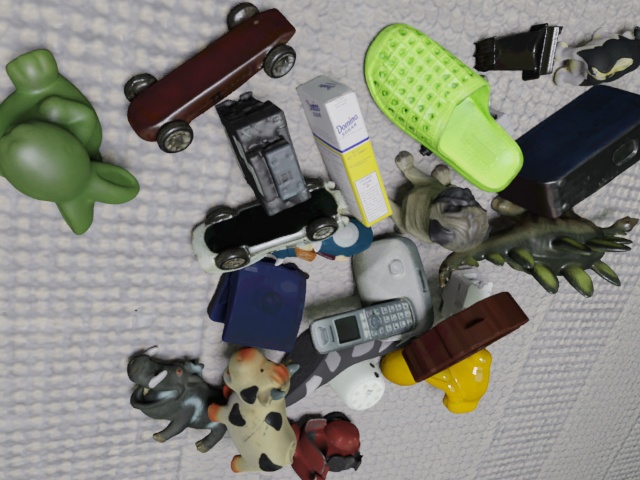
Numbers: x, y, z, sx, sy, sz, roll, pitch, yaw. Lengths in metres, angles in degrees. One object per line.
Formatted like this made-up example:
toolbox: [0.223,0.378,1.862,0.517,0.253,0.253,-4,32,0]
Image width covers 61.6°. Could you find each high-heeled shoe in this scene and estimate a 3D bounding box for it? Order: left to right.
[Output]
high-heeled shoe: [0.045,0.187,0.838,0.249,0.086,0.145,-48,120,-7]

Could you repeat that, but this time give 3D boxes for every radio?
radio: [0.386,-0.135,0.807,0.229,0.131,0.073,-36,124,-5]

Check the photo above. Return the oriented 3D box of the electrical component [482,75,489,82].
electrical component: [0.190,-0.205,0.744,0.094,0.021,0.063,-41,124,0]

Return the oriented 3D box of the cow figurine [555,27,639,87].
cow figurine: [0.433,-0.270,0.781,0.167,0.098,0.068,-21,117,-14]

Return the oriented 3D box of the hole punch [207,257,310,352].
hole punch: [-0.080,0.086,0.731,0.142,0.092,0.115,17,104,-28]

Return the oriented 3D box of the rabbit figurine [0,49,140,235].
rabbit figurine: [-0.259,-0.077,0.507,0.121,0.170,0.158,-35,125,-4]

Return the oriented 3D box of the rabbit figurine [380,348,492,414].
rabbit figurine: [0.190,0.217,0.898,0.173,0.122,0.162,5,156,3]

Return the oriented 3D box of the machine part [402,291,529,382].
machine part: [0.199,0.133,0.748,0.179,0.056,0.179,-25,161,-9]

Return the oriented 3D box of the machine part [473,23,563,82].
machine part: [0.278,-0.260,0.748,0.139,0.039,0.084,-9,125,-23]

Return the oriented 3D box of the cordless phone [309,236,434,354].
cordless phone: [0.061,0.080,0.767,0.184,0.089,0.146,-12,85,-20]

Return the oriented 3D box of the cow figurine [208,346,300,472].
cow figurine: [-0.081,0.232,0.734,0.127,0.085,0.194,-5,114,22]

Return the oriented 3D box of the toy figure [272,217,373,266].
toy figure: [-0.002,-0.003,0.738,0.154,0.064,0.057,-5,142,-27]

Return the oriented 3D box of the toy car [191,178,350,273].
toy car: [-0.061,-0.017,0.675,0.202,0.073,0.056,-19,157,-4]

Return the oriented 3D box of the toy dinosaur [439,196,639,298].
toy dinosaur: [0.339,0.006,0.821,0.471,0.199,0.104,-9,116,-23]

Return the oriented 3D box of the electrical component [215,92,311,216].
electrical component: [-0.062,-0.097,0.613,0.058,0.134,0.114,-27,126,-10]

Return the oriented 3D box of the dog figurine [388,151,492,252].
dog figurine: [0.179,-0.024,0.732,0.172,0.191,0.121,13,110,-32]

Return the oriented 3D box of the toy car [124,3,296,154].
toy car: [-0.115,-0.174,0.577,0.202,0.089,0.053,-37,158,-5]

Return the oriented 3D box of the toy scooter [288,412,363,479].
toy scooter: [0.004,0.346,0.878,0.184,0.135,0.075,14,107,-32]

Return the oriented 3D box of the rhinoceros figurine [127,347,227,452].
rhinoceros figurine: [-0.193,0.223,0.756,0.112,0.073,0.190,-45,126,4]
